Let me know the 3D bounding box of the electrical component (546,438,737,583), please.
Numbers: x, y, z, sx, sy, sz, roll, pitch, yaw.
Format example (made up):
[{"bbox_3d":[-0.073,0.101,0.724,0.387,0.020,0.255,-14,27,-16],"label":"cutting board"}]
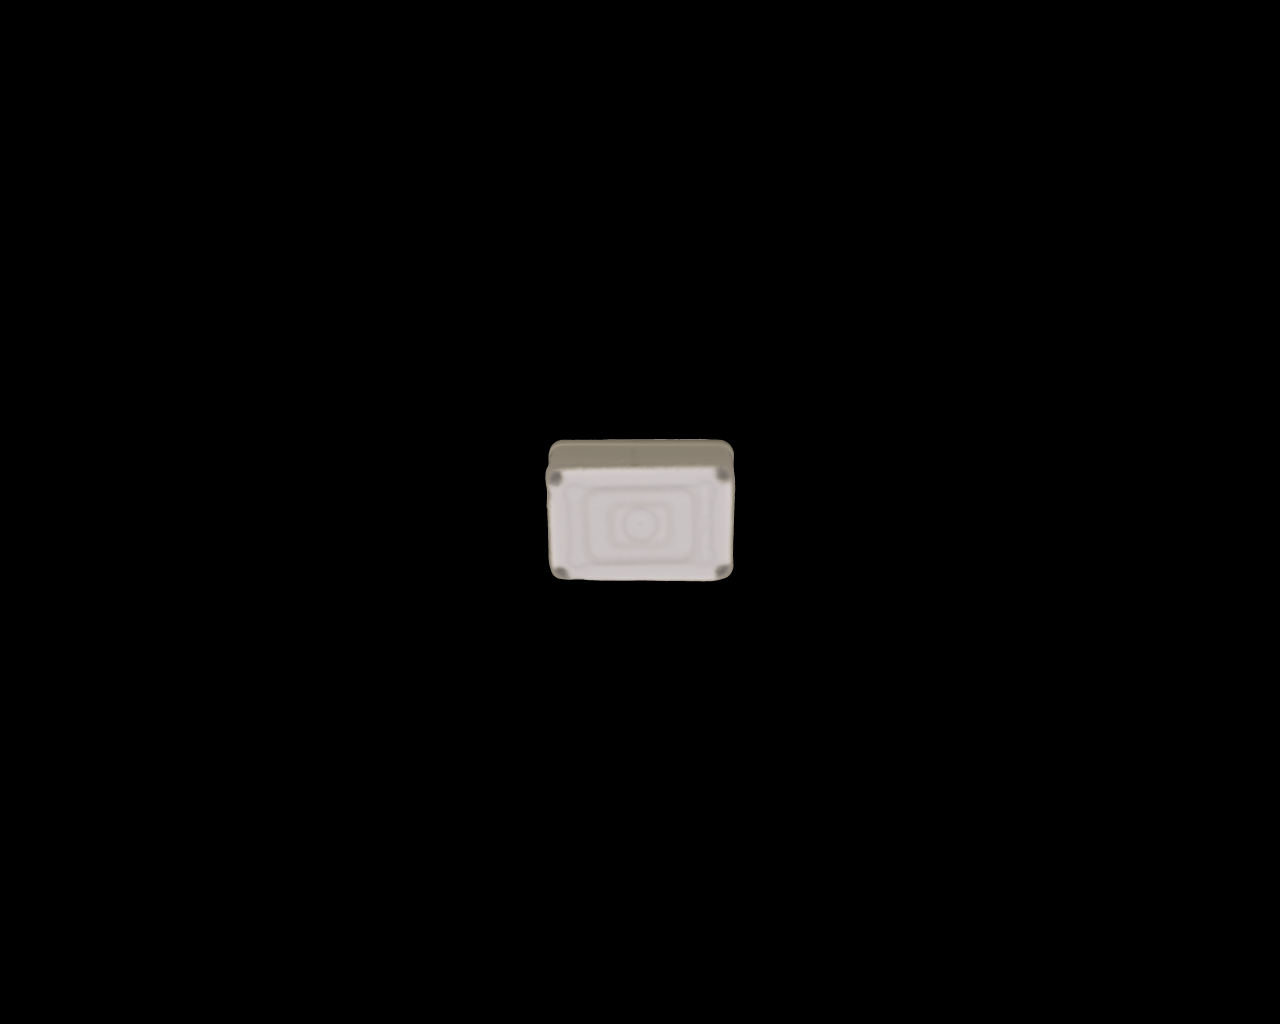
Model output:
[{"bbox_3d":[0.001,-0.003,0.650,0.113,0.078,0.057,0,21,0],"label":"electrical component"}]
